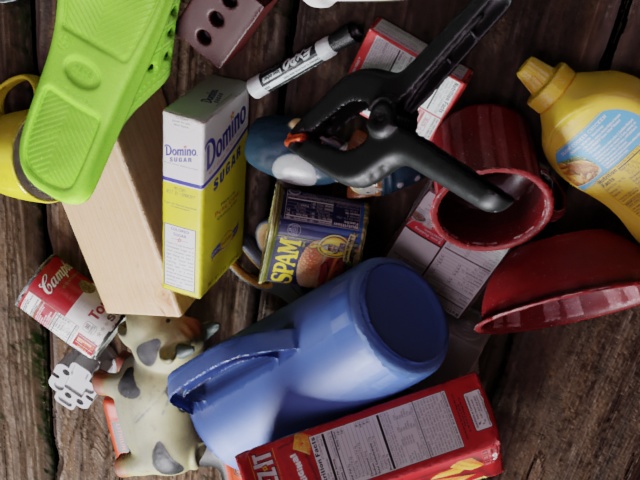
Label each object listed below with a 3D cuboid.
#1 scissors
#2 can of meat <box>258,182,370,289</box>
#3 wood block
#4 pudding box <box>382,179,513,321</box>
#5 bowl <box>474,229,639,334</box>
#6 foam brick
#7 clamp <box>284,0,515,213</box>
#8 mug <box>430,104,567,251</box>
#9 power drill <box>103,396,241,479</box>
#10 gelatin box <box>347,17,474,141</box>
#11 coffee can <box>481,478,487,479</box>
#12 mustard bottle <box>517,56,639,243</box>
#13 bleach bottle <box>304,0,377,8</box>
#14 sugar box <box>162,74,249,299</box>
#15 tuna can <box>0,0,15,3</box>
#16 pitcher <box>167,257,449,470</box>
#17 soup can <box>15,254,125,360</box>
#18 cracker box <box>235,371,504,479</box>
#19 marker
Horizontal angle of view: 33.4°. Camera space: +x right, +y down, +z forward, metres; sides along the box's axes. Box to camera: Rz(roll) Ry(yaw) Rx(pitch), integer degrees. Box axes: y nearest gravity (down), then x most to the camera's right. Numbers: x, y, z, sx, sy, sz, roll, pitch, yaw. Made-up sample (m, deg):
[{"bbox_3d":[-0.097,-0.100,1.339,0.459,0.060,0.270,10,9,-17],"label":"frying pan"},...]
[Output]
[{"bbox_3d":[-0.009,0.051,1.028,0.201,0.016,0.096,38,131,-4],"label":"scissors"},{"bbox_3d":[-0.006,0.001,0.944,0.084,0.057,0.102,9,144,-5],"label":"can of meat"},{"bbox_3d":[-0.176,-0.038,0.996,0.091,0.090,0.206,0,124,25],"label":"wood block"},{"bbox_3d":[0.112,0.005,0.922,0.090,0.039,0.114,30,131,1],"label":"pudding box"},{"bbox_3d":[0.197,0.031,0.853,0.162,0.161,0.055,-22,73,36],"label":"bowl"},{"bbox_3d":[-0.073,-0.188,0.863,0.053,0.051,0.078,40,131,-4],"label":"foam brick"},{"bbox_3d":[0.060,-0.081,0.799,0.210,0.164,0.036,-17,157,38],"label":"clamp"},{"bbox_3d":[0.140,-0.048,0.832,0.117,0.081,0.093,15,137,-16],"label":"mug"},{"bbox_3d":[-0.143,0.201,1.173,0.188,0.057,0.184,6,119,23],"label":"power drill"},{"bbox_3d":[0.067,-0.124,0.856,0.089,0.030,0.073,30,130,3],"label":"gelatin box"},{"bbox_3d":[0.090,0.236,1.056,0.140,0.102,0.103,15,128,15],"label":"coffee can"},{"bbox_3d":[0.225,-0.070,0.799,0.191,0.058,0.096,39,137,-4],"label":"mustard bottle"},{"bbox_3d":[0.110,-0.210,0.735,0.251,0.068,0.102,7,87,20],"label":"bleach bottle"},{"bbox_3d":[-0.100,-0.047,0.941,0.048,0.093,0.176,17,124,15],"label":"sugar box"},{"bbox_3d":[-0.279,-0.252,0.929,0.086,0.033,0.086,13,128,17],"label":"tuna can"},{"bbox_3d":[-0.011,0.109,0.939,0.145,0.149,0.243,49,133,-5],"label":"pitcher"},{"bbox_3d":[-0.261,0.071,1.130,0.102,0.068,0.069,36,131,-3],"label":"soup can"},{"bbox_3d":[0.051,0.196,0.932,0.213,0.072,0.164,-20,158,2],"label":"cracker box"},{"bbox_3d":[-0.012,-0.149,0.885,0.121,0.020,0.020,-23,111,37],"label":"marker"}]
